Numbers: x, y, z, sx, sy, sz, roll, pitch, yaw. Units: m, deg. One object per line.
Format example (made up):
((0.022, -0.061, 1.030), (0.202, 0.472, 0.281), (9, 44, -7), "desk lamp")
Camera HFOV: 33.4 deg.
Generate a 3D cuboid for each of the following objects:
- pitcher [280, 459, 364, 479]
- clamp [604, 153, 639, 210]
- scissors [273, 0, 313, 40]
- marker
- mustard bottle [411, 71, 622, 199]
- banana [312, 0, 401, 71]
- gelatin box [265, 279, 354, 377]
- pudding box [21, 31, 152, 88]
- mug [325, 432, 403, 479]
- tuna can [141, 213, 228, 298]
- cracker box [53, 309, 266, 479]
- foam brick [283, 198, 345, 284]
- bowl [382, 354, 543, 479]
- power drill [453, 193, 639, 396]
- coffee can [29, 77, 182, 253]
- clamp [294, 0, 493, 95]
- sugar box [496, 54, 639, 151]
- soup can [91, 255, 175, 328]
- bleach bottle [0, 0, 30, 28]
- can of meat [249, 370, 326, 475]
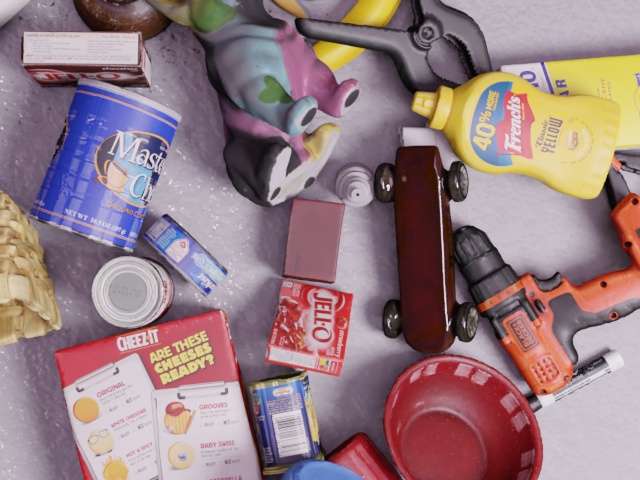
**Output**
((-0.026, 0.323, 0.943), (0.149, 0.145, 0.243), (21, 111, -22), "pitcher")
((0.344, -0.019, 1.063), (0.171, 0.039, 0.120), (32, 81, 5), "clamp")
((-0.070, -0.287, 1.070), (0.096, 0.016, 0.202), (-42, 90, -5), "scissors")
((0.245, 0.145, 1.061), (0.121, 0.020, 0.020), (-28, 89, -3), "marker")
((0.180, -0.107, 1.007), (0.191, 0.058, 0.096), (15, 94, -3), "mustard bottle")
((0.044, -0.240, 1.064), (0.070, 0.037, 0.198), (23, 86, 13), "banana")
((-0.009, 0.083, 1.024), (0.073, 0.030, 0.089), (12, 45, 0), "gelatin box")
((-0.222, -0.172, 1.022), (0.113, 0.090, 0.039), (-2, 87, -3), "pudding box")
((0.026, 0.245, 1.019), (0.117, 0.093, 0.081), (-41, 84, 27), "mug")
((-0.128, 0.014, 1.019), (0.086, 0.086, 0.033), (43, 84, 0), "tuna can")
((-0.145, 0.188, 1.018), (0.164, 0.072, 0.214), (-14, 87, -4), "cracker box")
((-0.007, 0.001, 1.041), (0.053, 0.051, 0.078), (8, 87, -1), "foam brick")
((0.128, 0.193, 1.016), (0.162, 0.055, 0.162), (9, 57, -14), "bowl")
((0.241, 0.032, 1.035), (0.188, 0.057, 0.184), (-31, 86, 10), "power drill")
((-0.203, -0.070, 1.011), (0.103, 0.103, 0.140), (19, 87, -1), "coffee can")
((0.101, -0.211, 1.037), (0.210, 0.036, 0.164), (35, 89, -16), "clamp")
((0.266, -0.133, 1.061), (0.176, 0.048, 0.093), (-6, 88, -4), "sugar box")
((-0.175, 0.048, 1.007), (0.068, 0.102, 0.068), (0, 88, -3), "soup can")
((-0.289, -0.285, 1.039), (0.250, 0.068, 0.102), (-40, 90, -6), "bleach bottle")
((-0.031, 0.170, 1.008), (0.057, 0.102, 0.084), (-11, 86, 1), "can of meat")
